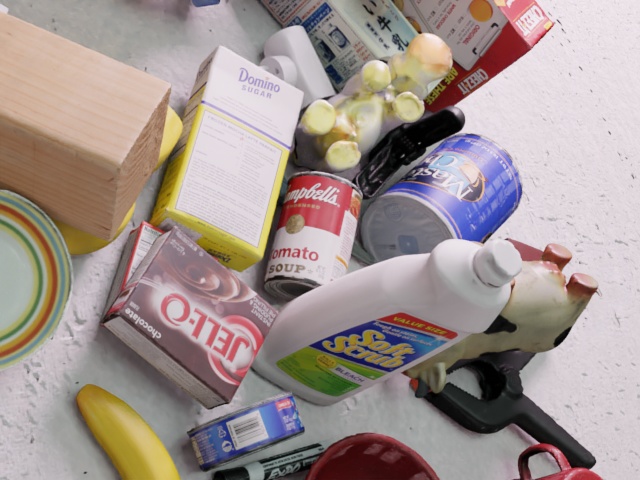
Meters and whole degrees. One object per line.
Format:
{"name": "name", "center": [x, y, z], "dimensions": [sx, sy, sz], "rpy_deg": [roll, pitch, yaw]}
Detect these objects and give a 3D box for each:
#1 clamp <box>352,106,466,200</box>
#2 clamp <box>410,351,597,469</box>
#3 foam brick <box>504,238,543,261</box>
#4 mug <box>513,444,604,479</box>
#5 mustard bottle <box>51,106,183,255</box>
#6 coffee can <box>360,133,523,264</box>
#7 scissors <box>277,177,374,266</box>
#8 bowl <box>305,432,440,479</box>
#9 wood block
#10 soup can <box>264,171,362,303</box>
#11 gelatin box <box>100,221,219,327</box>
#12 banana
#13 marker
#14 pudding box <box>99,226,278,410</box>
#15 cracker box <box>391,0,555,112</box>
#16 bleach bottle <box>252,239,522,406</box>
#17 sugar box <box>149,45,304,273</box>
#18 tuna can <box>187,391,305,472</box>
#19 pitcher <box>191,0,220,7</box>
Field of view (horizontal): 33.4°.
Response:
{"name": "clamp", "center": [0.089, -0.096, 1.016], "dimensions": [0.039, 0.120, 0.171], "rpy_deg": [57, 17, -11]}
{"name": "clamp", "center": [0.178, 0.131, 1.030], "dimensions": [0.209, 0.036, 0.164], "rpy_deg": [15, 60, -29]}
{"name": "foam brick", "center": [0.178, 0.041, 1.051], "dimensions": [0.051, 0.078, 0.053], "rpy_deg": [22, 56, -30]}
{"name": "mug", "center": [0.214, 0.243, 0.970], "dimensions": [0.093, 0.082, 0.117], "rpy_deg": [2, 66, -37]}
{"name": "mustard bottle", "center": [-0.185, -0.046, 0.826], "dimensions": [0.096, 0.058, 0.191], "rpy_deg": [33, 51, -12]}
{"name": "coffee can", "center": [0.118, -0.028, 1.023], "dimensions": [0.103, 0.103, 0.140], "rpy_deg": [53, 47, -3]}
{"name": "scissors", "center": [-0.027, -0.053, 0.981], "dimensions": [0.201, 0.016, 0.096], "rpy_deg": [24, 58, -26]}
{"name": "bowl", "center": [0.035, 0.239, 0.850], "dimensions": [0.161, 0.055, 0.162], "rpy_deg": [18, 57, -30]}
{"name": "wood block", "center": [-0.220, -0.093, 0.753], "dimensions": [0.206, 0.091, 0.090], "rpy_deg": [23, 52, 1]}
{"name": "soup can", "center": [-0.006, 0.001, 0.924], "dimensions": [0.068, 0.069, 0.102], "rpy_deg": [25, 66, -26]}
{"name": "gelatin box", "center": [-0.126, 0.040, 0.846], "dimensions": [0.073, 0.030, 0.089], "rpy_deg": [27, 55, -24]}
{"name": "banana", "center": [-0.124, 0.195, 0.762], "dimensions": [0.069, 0.037, 0.198], "rpy_deg": [0, 68, -39]}
{"name": "marker", "center": [-0.035, 0.181, 0.851], "dimensions": [0.120, 0.020, 0.020], "rpy_deg": [-7, 72, -40]}
{"name": "pudding box", "center": [-0.097, 0.060, 0.810], "dimensions": [0.113, 0.039, 0.090], "rpy_deg": [40, 52, -16]}
{"name": "cracker box", "center": [0.109, -0.250, 1.090], "dimensions": [0.213, 0.164, 0.072], "rpy_deg": [50, 49, -5]}
{"name": "bleach bottle", "center": [0.051, 0.056, 0.824], "dimensions": [0.102, 0.251, 0.068], "rpy_deg": [32, 51, -21]}
{"name": "sugar box", "center": [-0.077, -0.071, 0.912], "dimensions": [0.093, 0.048, 0.176], "rpy_deg": [27, 55, -23]}
{"name": "tuna can", "center": [-0.055, 0.146, 0.809], "dimensions": [0.085, 0.086, 0.034], "rpy_deg": [-13, 77, -41]}
{"name": "pitcher", "center": [-0.120, -0.340, 0.973], "dimensions": [0.144, 0.149, 0.243], "rpy_deg": [24, 40, -29]}
